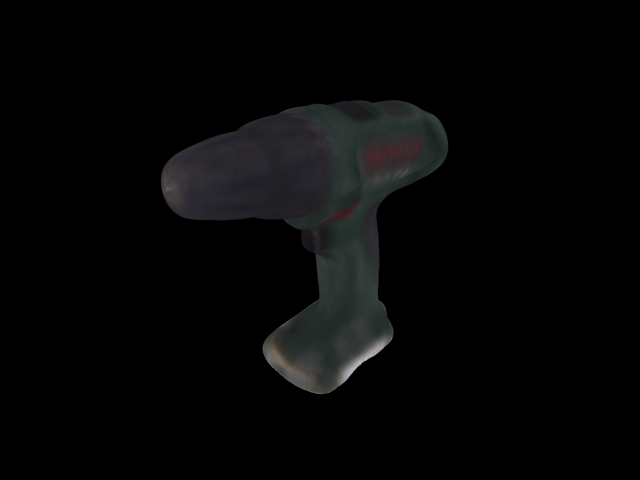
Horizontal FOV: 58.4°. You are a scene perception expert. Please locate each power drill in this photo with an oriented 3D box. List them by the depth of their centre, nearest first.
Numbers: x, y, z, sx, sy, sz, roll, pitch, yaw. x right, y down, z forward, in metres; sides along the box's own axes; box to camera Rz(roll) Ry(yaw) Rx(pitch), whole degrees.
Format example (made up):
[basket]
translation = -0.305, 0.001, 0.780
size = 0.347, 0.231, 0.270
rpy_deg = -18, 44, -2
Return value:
[power drill]
translation = 0.004, 0.001, 0.400
size = 0.075, 0.208, 0.230
rpy_deg = 27, 44, 33
